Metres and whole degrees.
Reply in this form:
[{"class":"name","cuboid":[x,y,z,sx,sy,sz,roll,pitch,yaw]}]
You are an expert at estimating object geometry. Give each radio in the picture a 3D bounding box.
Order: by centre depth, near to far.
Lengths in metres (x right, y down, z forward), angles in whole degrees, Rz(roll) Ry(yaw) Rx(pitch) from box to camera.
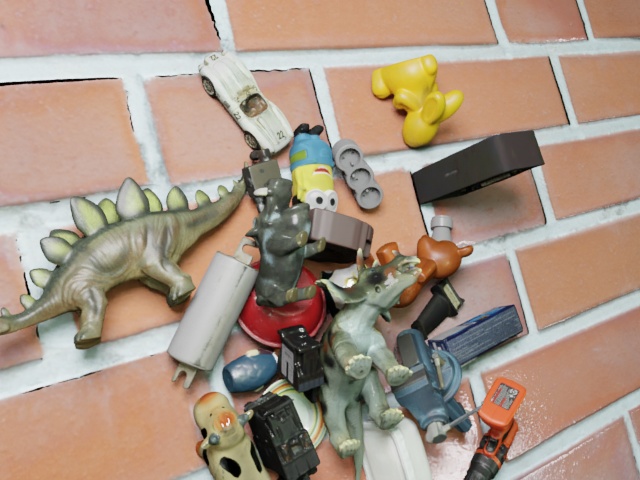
[{"class":"radio","cuboid":[0.300,-0.136,1.033,0.131,0.230,0.073,-12,86,-33]}]

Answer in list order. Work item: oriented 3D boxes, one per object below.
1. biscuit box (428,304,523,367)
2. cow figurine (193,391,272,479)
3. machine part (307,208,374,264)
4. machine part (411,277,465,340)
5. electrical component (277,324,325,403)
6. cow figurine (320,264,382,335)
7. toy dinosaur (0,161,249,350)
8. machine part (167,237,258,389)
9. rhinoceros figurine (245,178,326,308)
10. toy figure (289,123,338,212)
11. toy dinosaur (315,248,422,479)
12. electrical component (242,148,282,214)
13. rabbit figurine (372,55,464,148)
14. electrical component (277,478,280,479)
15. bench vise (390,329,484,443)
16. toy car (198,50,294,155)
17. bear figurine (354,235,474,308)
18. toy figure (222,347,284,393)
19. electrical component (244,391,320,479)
[{"class":"biscuit box","cuboid":[0.313,0.190,1.068,0.203,0.059,0.062,-18,87,-28]},{"class":"cow figurine","cuboid":[-0.129,0.313,0.784,0.085,0.127,0.194,-26,95,-31]},{"class":"machine part","cuboid":[-0.002,-0.003,0.889,0.179,0.179,0.056,14,75,-24]},{"class":"machine part","cuboid":[0.228,0.139,1.049,0.139,0.039,0.084,-45,109,-28]},{"class":"electrical component","cuboid":[-0.031,0.197,0.824,0.048,0.075,0.119,-9,116,-30]},{"class":"cow figurine","cuboid":[0.054,0.128,0.939,0.068,0.098,0.167,-12,87,-69]},{"class":"toy dinosaur","cuboid":[-0.262,0.011,0.792,0.471,0.105,0.198,-28,89,-39]},{"class":"machine part","cuboid":[-0.162,0.107,0.817,0.079,0.079,0.243,27,82,-20]},{"class":"rhinoceros figurine","cuboid":[-0.055,0.005,0.783,0.073,0.112,0.190,-1,95,-58]},{"class":"toy figure","cuboid":[-0.014,-0.112,0.954,0.082,0.089,0.180,-4,73,-12]},{"class":"toy dinosaur","cuboid":[0.047,0.199,0.854,0.131,0.192,0.404,0,124,-20]},{"class":"electrical component","cuboid":[-0.096,-0.103,0.919,0.078,0.045,0.102,-30,108,-34]},{"class":"rabbit figurine","cuboid":[0.202,-0.272,1.069,0.122,0.163,0.173,-18,106,-41]},{"class":"electrical component","cuboid":[-0.062,0.418,0.855,0.094,0.021,0.063,-27,93,-29]},{"class":"bench vise","cuboid":[0.209,0.274,0.939,0.129,0.224,0.240,-38,122,7]},{"class":"toy car","cuboid":[-0.128,-0.238,0.933,0.073,0.056,0.201,-43,100,-27]},{"class":"bear figurine","cuboid":[0.181,0.037,1.001,0.196,0.120,0.132,-35,93,-29]},{"class":"toy figure","cuboid":[-0.080,0.199,0.869,0.154,0.058,0.064,-13,130,-32]},{"class":"electrical component","cuboid":[-0.057,0.301,0.805,0.058,0.115,0.134,-21,88,-24]}]
